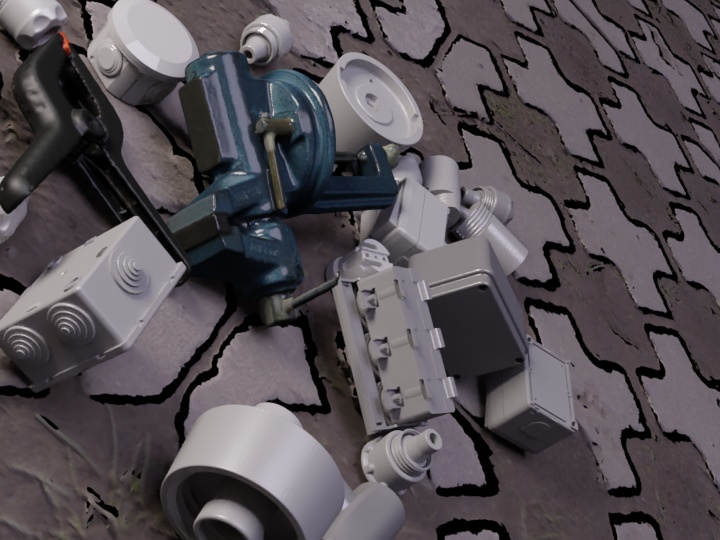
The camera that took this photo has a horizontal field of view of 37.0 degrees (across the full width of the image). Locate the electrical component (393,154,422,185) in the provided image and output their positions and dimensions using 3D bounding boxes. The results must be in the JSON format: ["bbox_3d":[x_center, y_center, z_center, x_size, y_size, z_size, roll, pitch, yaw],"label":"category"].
[{"bbox_3d":[0.041,-0.088,1.045,0.040,0.040,0.078,41,36,-15],"label":"electrical component"}]

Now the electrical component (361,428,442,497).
[{"bbox_3d":[0.035,0.141,0.813,0.048,0.062,0.048,30,40,-29],"label":"electrical component"}]

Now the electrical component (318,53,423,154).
[{"bbox_3d":[0.001,-0.148,1.036,0.108,0.060,0.108,29,40,-29],"label":"electrical component"}]

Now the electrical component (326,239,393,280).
[{"bbox_3d":[0.000,0.000,0.914,0.040,0.046,0.040,30,40,-29],"label":"electrical component"}]

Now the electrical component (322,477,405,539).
[{"bbox_3d":[-0.015,0.170,0.745,0.079,0.044,0.077,53,35,1],"label":"electrical component"}]

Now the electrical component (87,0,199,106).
[{"bbox_3d":[-0.175,-0.176,0.869,0.080,0.051,0.080,29,40,-29],"label":"electrical component"}]

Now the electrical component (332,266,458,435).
[{"bbox_3d":[0.028,0.062,0.851,0.079,0.063,0.121,7,65,-56],"label":"electrical component"}]

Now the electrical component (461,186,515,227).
[{"bbox_3d":[0.128,-0.068,1.123,0.062,0.043,0.043,23,44,-33],"label":"electrical component"}]

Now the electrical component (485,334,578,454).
[{"bbox_3d":[0.150,0.109,0.974,0.062,0.061,0.096,31,40,-26],"label":"electrical component"}]

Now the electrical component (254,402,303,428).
[{"bbox_3d":[-0.068,0.123,0.728,0.066,0.048,0.055,45,43,-9],"label":"electrical component"}]

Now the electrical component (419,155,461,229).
[{"bbox_3d":[0.079,-0.071,1.070,0.043,0.043,0.081,30,40,-28],"label":"electrical component"}]

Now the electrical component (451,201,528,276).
[{"bbox_3d":[0.127,-0.033,1.091,0.081,0.043,0.043,45,35,-9],"label":"electrical component"}]

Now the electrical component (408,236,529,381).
[{"bbox_3d":[0.093,0.036,0.932,0.057,0.078,0.113,-87,154,-48],"label":"electrical component"}]

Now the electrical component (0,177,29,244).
[{"bbox_3d":[-0.233,-0.044,0.700,0.035,0.035,0.061,40,34,-16],"label":"electrical component"}]

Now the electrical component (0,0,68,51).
[{"bbox_3d":[-0.255,-0.199,0.808,0.062,0.043,0.043,48,35,-2],"label":"electrical component"}]

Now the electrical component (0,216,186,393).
[{"bbox_3d":[-0.168,0.019,0.663,0.048,0.100,0.099,54,32,-20],"label":"electrical component"}]

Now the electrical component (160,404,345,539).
[{"bbox_3d":[-0.070,0.143,0.658,0.108,0.108,0.060,44,41,-11],"label":"electrical component"}]

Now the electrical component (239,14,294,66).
[{"bbox_3d":[-0.091,-0.211,1.003,0.043,0.043,0.062,46,37,-8],"label":"electrical component"}]

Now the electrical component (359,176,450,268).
[{"bbox_3d":[0.037,-0.038,0.977,0.061,0.062,0.096,36,37,-21],"label":"electrical component"}]
